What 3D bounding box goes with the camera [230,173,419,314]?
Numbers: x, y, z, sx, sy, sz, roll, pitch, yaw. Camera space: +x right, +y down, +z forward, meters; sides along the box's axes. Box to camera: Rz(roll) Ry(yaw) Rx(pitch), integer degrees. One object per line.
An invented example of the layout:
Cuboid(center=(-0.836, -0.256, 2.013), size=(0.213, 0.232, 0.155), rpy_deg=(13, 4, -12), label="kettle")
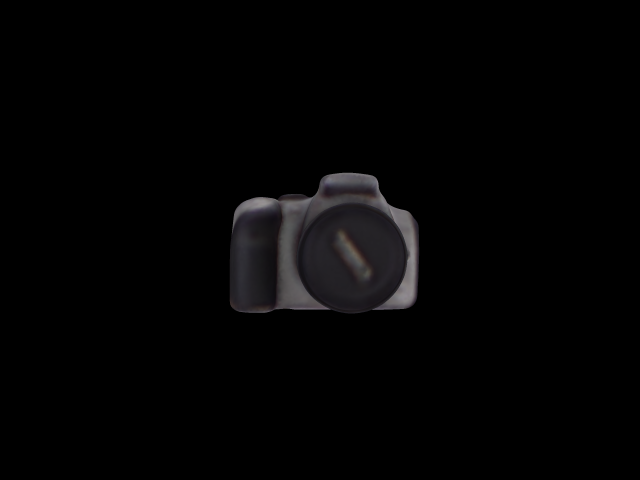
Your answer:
Cuboid(center=(0.004, 0.001, 0.400), size=(0.143, 0.101, 0.137), rpy_deg=(0, 0, 0), label="camera")
